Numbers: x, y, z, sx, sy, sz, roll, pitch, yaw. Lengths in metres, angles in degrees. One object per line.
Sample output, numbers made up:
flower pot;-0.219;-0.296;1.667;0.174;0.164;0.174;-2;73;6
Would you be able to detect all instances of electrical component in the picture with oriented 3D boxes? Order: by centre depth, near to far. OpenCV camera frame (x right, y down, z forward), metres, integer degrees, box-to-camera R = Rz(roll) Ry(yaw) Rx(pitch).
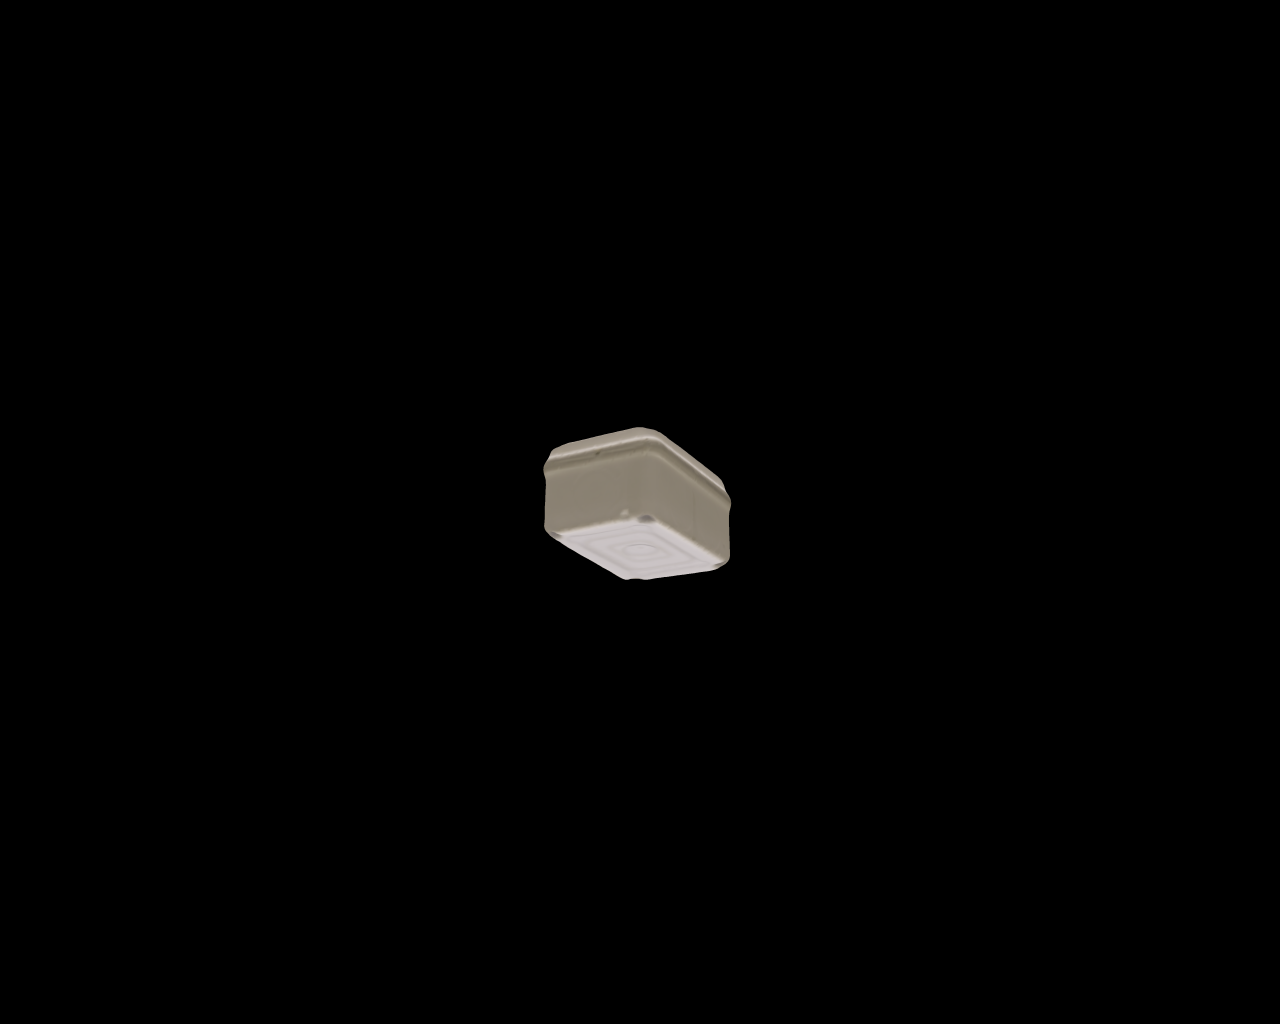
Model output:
electrical component;0.001;-0.003;0.650;0.078;0.057;0.113;-10;-22;26
